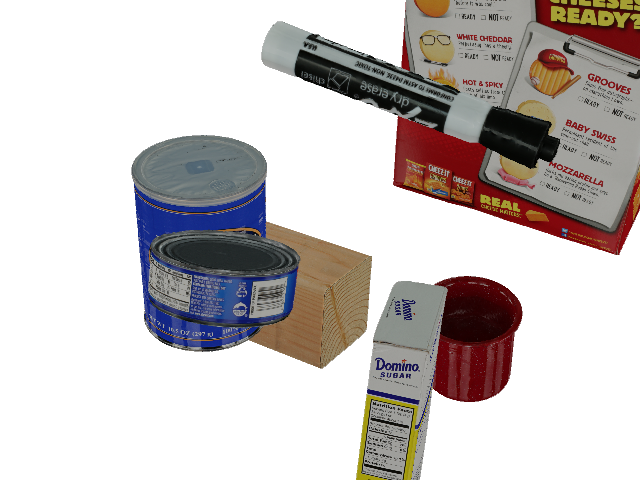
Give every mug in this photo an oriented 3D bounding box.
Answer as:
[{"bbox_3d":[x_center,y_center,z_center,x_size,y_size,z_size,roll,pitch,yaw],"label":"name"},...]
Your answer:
[{"bbox_3d":[0.134,0.085,0.985,0.093,0.081,0.117,-6,39,-2],"label":"mug"}]

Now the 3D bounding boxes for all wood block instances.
[{"bbox_3d":[-0.062,0.041,1.074,0.206,0.091,0.090,19,32,27],"label":"wood block"}]

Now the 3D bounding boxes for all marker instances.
[{"bbox_3d":[0.034,-0.056,0.413,0.121,0.020,0.020,23,6,14],"label":"marker"}]

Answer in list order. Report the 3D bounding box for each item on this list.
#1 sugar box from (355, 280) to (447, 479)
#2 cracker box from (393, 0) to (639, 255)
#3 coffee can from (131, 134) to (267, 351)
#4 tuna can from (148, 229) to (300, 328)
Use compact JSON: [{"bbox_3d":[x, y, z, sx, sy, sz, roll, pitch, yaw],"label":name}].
[{"bbox_3d":[0.056,0.126,0.781,0.048,0.176,0.093,8,27,11],"label":"sugar box"},{"bbox_3d":[0.138,-0.111,0.673,0.164,0.214,0.072,19,44,20],"label":"cracker box"},{"bbox_3d":[-0.093,0.002,0.845,0.103,0.140,0.103,1,32,-1],"label":"coffee can"},{"bbox_3d":[-0.056,0.021,0.614,0.086,0.034,0.086,7,14,-2],"label":"tuna can"}]
